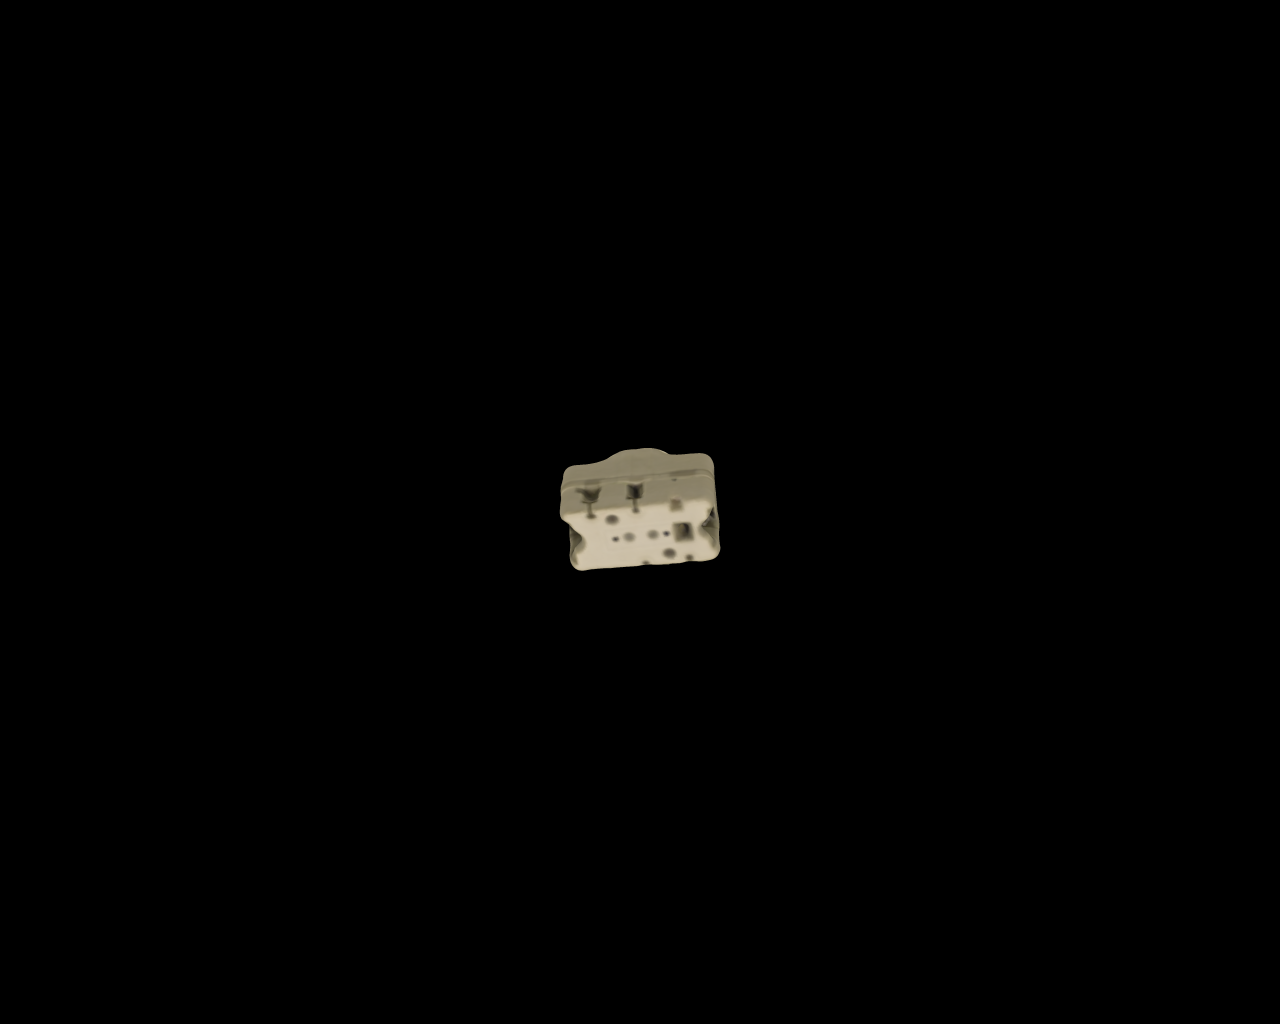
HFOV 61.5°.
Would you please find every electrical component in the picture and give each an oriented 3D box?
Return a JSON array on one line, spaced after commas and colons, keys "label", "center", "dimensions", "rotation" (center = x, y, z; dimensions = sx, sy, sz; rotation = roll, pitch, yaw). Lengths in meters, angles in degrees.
[{"label": "electrical component", "center": [0.001, -0.003, 0.650], "dimensions": [0.089, 0.050, 0.056], "rotation": [-5, 37, 4]}]
